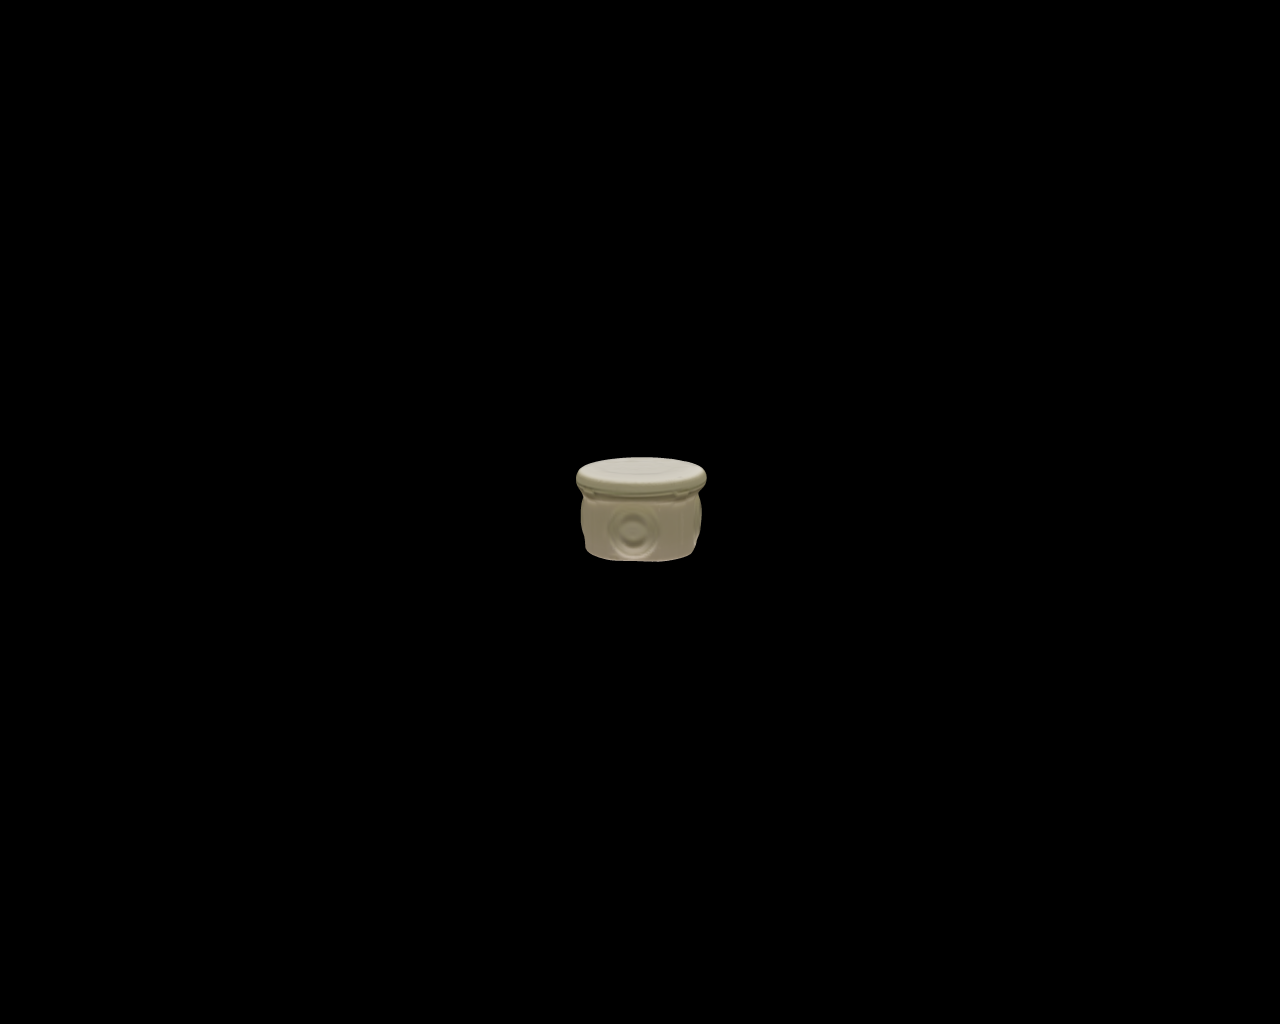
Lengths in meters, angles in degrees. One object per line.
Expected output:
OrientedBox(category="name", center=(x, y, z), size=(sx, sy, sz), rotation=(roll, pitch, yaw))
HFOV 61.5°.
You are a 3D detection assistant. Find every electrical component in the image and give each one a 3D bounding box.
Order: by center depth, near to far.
OrientedBox(category="electrical component", center=(0.001, -0.003, 0.650), size=(0.080, 0.051, 0.080), rotation=(0, 14, 0))
